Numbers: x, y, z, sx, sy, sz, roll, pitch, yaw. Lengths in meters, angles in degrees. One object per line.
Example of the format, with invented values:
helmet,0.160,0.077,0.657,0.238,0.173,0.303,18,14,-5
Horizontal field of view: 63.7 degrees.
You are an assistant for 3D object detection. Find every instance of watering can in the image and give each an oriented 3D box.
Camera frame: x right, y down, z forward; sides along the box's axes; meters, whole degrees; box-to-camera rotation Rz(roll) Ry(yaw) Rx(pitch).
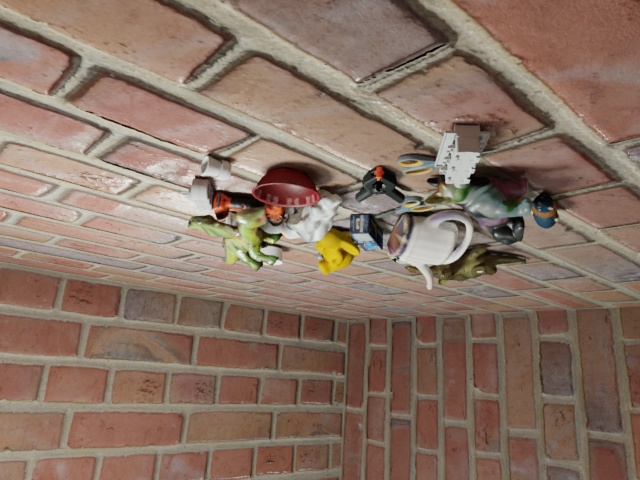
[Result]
watering can,0.299,0.031,1.483,0.224,0.106,0.339,11,137,-8

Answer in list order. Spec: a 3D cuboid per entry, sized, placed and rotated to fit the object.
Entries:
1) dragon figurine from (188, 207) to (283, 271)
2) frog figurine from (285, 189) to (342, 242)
dragon figurine,-0.252,-0.011,1.430,0.240,0.125,0.406,33,147,-30
frog figurine,0.004,-0.066,1.311,0.158,0.122,0.139,-19,-174,35
